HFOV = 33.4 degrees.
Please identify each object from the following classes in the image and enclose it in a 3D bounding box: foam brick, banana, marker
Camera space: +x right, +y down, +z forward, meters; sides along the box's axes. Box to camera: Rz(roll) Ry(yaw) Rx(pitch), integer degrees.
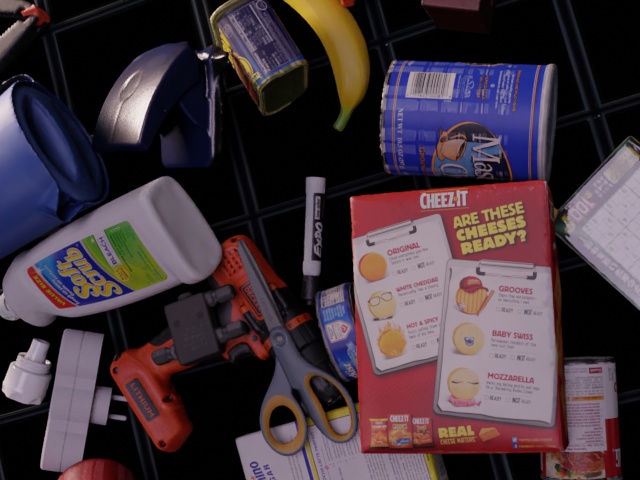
[{"bbox_3d":[0.127,-0.221,0.953,0.051,0.078,0.053,10,89,17],"label":"foam brick"},{"bbox_3d":[-0.004,-0.203,1.009,0.070,0.037,0.198,-30,79,10],"label":"banana"},{"bbox_3d":[-0.007,0.001,1.006,0.020,0.020,0.121,2,87,16],"label":"marker"}]

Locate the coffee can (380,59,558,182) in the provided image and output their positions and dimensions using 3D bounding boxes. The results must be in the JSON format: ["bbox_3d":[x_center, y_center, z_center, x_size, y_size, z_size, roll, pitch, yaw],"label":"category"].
[{"bbox_3d":[0.132,-0.104,0.931,0.140,0.102,0.103,5,88,16],"label":"coffee can"}]

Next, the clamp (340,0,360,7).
[{"bbox_3d":[0.055,-0.300,0.993,0.120,0.039,0.171,2,79,20],"label":"clamp"}]

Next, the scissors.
[{"bbox_3d":[-0.045,0.106,0.956,0.096,0.016,0.202,-39,82,8],"label":"scissors"}]

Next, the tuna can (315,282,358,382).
[{"bbox_3d":[0.027,0.082,0.957,0.034,0.086,0.086,-20,81,12],"label":"tuna can"}]

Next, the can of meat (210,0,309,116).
[{"bbox_3d":[-0.053,-0.172,0.988,0.057,0.102,0.084,-31,81,-6],"label":"can of meat"}]

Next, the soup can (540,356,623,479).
[{"bbox_3d":[0.220,0.152,0.908,0.068,0.068,0.102,-3,85,15],"label":"soup can"}]

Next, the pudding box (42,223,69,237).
[{"bbox_3d":[-0.317,-0.041,1.085,0.114,0.039,0.090,-17,83,15],"label":"pudding box"}]

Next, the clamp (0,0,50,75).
[{"bbox_3d":[-0.380,-0.195,1.114,0.210,0.036,0.164,-8,84,14],"label":"clamp"}]

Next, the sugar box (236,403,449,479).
[{"bbox_3d":[0.019,0.201,0.973,0.176,0.048,0.093,-18,82,17],"label":"sugar box"}]

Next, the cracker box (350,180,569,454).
[{"bbox_3d":[0.115,0.067,0.880,0.164,0.072,0.214,-4,83,16],"label":"cracker box"}]

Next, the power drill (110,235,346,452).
[{"bbox_3d":[-0.089,0.116,1.003,0.188,0.057,0.184,-38,74,7],"label":"power drill"}]

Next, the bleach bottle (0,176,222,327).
[{"bbox_3d":[-0.217,0.031,1.019,0.251,0.068,0.102,-25,103,32],"label":"bleach bottle"}]

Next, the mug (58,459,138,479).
[{"bbox_3d":[-0.199,0.263,1.003,0.117,0.081,0.093,15,119,-18],"label":"mug"}]

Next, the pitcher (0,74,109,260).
[{"bbox_3d":[-0.334,-0.042,1.012,0.243,0.149,0.145,-31,101,14],"label":"pitcher"}]

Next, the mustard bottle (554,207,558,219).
[{"bbox_3d":[0.147,0.049,0.939,0.096,0.058,0.192,36,97,17],"label":"mustard bottle"}]
